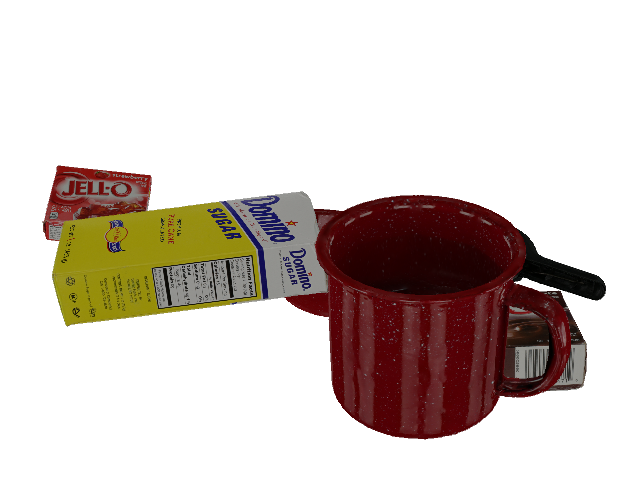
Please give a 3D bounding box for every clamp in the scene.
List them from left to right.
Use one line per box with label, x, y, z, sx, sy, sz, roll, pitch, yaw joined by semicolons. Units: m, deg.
clamp;0.204;0.025;1.081;0.120;0.039;0.171;-5;36;-17

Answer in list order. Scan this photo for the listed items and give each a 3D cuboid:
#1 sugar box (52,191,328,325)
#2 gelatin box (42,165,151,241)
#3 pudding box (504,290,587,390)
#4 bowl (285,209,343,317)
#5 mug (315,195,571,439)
sugar box;-0.088;0.009;0.728;0.176;0.048;0.093;-10;25;-4
gelatin box;-0.204;-0.031;0.980;0.089;0.073;0.030;7;-43;-6
pudding box;0.118;0.068;0.735;0.113;0.039;0.090;-1;21;2
bowl;0.013;0.027;0.987;0.162;0.055;0.162;6;24;-3
mug;0.056;0.038;0.486;0.117;0.081;0.093;12;32;22
